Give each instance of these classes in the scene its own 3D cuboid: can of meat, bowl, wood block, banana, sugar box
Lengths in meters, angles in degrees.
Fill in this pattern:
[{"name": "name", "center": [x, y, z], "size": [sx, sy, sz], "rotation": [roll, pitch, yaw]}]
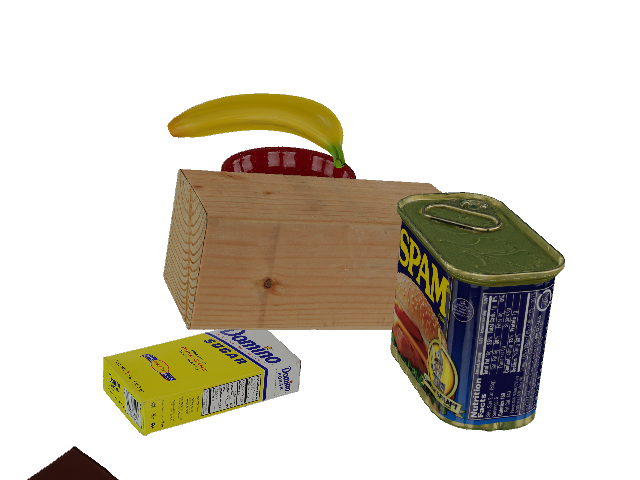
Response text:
[{"name": "can of meat", "center": [0.072, 0.033, 0.523], "size": [0.057, 0.084, 0.102], "rotation": [-3, 24, -14]}, {"name": "bowl", "center": [-0.040, -0.058, 1.277], "size": [0.162, 0.055, 0.162], "rotation": [5, 27, -2]}, {"name": "wood block", "center": [-0.001, 0.008, 0.792], "size": [0.205, 0.091, 0.090], "rotation": [2, 24, -22]}, {"name": "banana", "center": [-0.056, -0.119, 1.069], "size": [0.198, 0.037, 0.069], "rotation": [11, 46, 22]}, {"name": "sugar box", "center": [-0.117, 0.133, 1.064], "size": [0.175, 0.048, 0.093], "rotation": [-14, 32, -31]}]

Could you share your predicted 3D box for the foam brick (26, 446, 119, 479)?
[{"name": "foam brick", "center": [-0.097, 0.138, 0.457], "size": [0.078, 0.051, 0.052], "rotation": [27, 45, 33]}]
